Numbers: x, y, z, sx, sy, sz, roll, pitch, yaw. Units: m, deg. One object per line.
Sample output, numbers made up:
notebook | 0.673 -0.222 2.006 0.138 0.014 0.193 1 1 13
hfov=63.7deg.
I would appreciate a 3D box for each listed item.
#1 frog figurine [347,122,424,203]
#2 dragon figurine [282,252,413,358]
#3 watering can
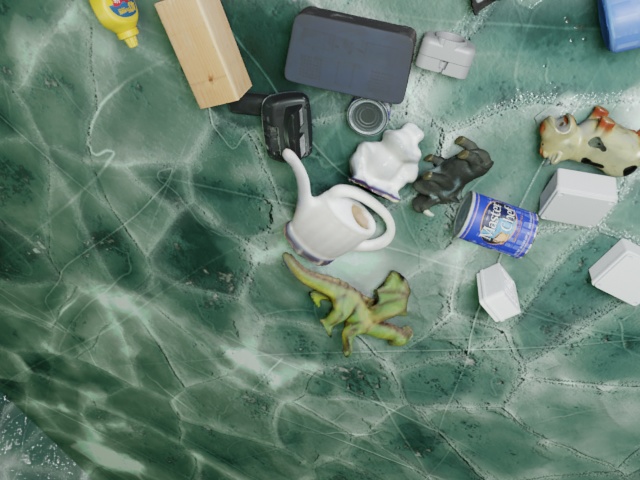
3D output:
frog figurine | 0.139 -0.167 1.047 0.138 0.122 0.159 27 91 13
dragon figurine | 0.104 0.144 1.284 0.242 0.125 0.404 -27 117 11
watering can | 0.003 -0.057 1.124 0.344 0.106 0.221 32 130 -28
